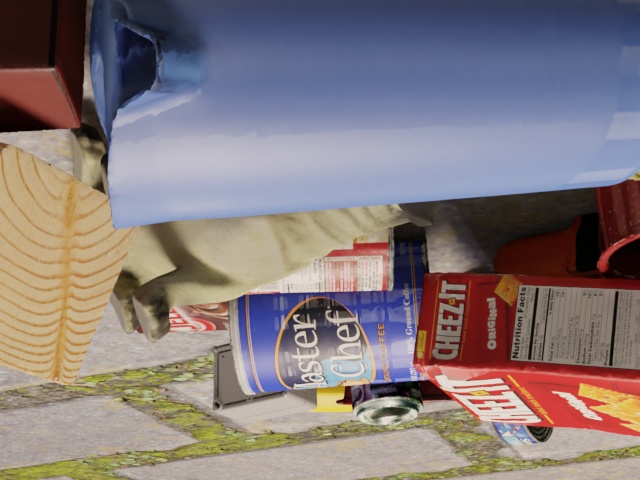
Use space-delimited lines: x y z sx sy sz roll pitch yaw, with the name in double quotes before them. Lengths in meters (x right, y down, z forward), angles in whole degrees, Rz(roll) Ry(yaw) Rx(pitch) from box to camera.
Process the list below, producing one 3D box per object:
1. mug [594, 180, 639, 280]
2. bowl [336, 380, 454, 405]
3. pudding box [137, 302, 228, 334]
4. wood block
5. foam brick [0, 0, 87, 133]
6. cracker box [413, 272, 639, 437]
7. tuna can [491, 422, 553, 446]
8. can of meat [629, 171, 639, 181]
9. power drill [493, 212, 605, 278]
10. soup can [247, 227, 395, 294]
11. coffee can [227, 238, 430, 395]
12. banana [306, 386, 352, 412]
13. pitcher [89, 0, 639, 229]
"mug" 0.204 -0.022 0.647 0.093 0.081 0.117 4 154 -14
"bowl" 0.093 0.112 0.927 0.162 0.055 0.162 -3 173 -1
"pudding box" -0.106 0.036 0.796 0.090 0.039 0.113 -4 154 6
"wood block" -0.202 -0.007 0.536 0.206 0.091 0.090 15 169 38
"foam brick" -0.134 -0.093 0.472 0.051 0.078 0.053 -3 155 -1
"cracker box" 0.187 0.082 0.695 0.214 0.072 0.164 1 159 25
"tuna can" 0.190 0.152 1.013 0.034 0.086 0.086 -16 152 32
"can of meat" 0.175 -0.087 0.501 0.057 0.084 0.102 3 154 -12
"power drill" 0.243 0.048 0.772 0.185 0.057 0.187 -11 134 36
"soup can" -0.005 0.001 0.695 0.102 0.068 0.068 -2 155 0
"coffee can" 0.012 0.056 0.772 0.140 0.103 0.103 -5 155 6
"banana" 0.016 0.141 1.041 0.198 0.037 0.069 -6 138 6
"pitcher" 0.021 -0.077 0.482 0.242 0.149 0.145 -2 140 -9
